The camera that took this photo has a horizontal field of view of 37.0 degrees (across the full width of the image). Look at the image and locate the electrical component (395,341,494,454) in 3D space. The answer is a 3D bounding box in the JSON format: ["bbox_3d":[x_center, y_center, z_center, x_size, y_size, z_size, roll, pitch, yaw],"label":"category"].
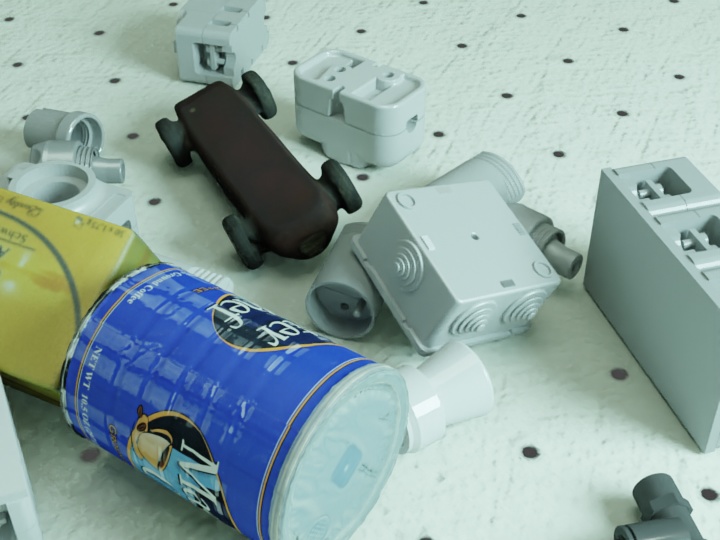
[{"bbox_3d":[0.037,0.068,0.575,0.055,0.045,0.045,-24,44,-26],"label":"electrical component"}]

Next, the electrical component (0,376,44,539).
[{"bbox_3d":[-0.235,0.110,0.507,0.150,0.061,0.089,-15,47,-18],"label":"electrical component"}]

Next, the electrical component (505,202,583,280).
[{"bbox_3d":[0.110,-0.014,0.680,0.062,0.043,0.043,29,47,31],"label":"electrical component"}]

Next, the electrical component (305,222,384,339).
[{"bbox_3d":[0.000,0.000,0.663,0.043,0.043,0.081,11,40,14],"label":"electrical component"}]

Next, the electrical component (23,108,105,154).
[{"bbox_3d":[-0.219,-0.099,0.793,0.046,0.040,0.040,15,41,26],"label":"electrical component"}]

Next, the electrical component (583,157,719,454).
[{"bbox_3d":[0.192,0.014,0.606,0.062,0.089,0.150,-11,40,-12],"label":"electrical component"}]

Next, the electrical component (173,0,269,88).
[{"bbox_3d":[-0.119,-0.198,0.906,0.056,0.050,0.089,10,40,12],"label":"electrical component"}]

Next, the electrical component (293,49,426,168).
[{"bbox_3d":[-0.001,-0.117,0.796,0.095,0.059,0.054,25,45,29],"label":"electrical component"}]

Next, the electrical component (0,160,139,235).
[{"bbox_3d":[-0.194,-0.033,0.695,0.089,0.055,0.050,15,41,19],"label":"electrical component"}]

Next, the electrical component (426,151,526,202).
[{"bbox_3d":[0.077,-0.051,0.726,0.043,0.043,0.081,31,48,33],"label":"electrical component"}]

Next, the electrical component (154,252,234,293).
[{"bbox_3d":[-0.112,0.016,0.643,0.081,0.043,0.043,18,42,21],"label":"electrical component"}]

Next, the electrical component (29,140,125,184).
[{"bbox_3d":[-0.196,-0.069,0.751,0.062,0.043,0.043,0,39,-2],"label":"electrical component"}]

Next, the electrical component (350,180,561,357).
[{"bbox_3d":[0.057,-0.005,0.628,0.100,0.048,0.099,-10,56,-37],"label":"electrical component"}]
